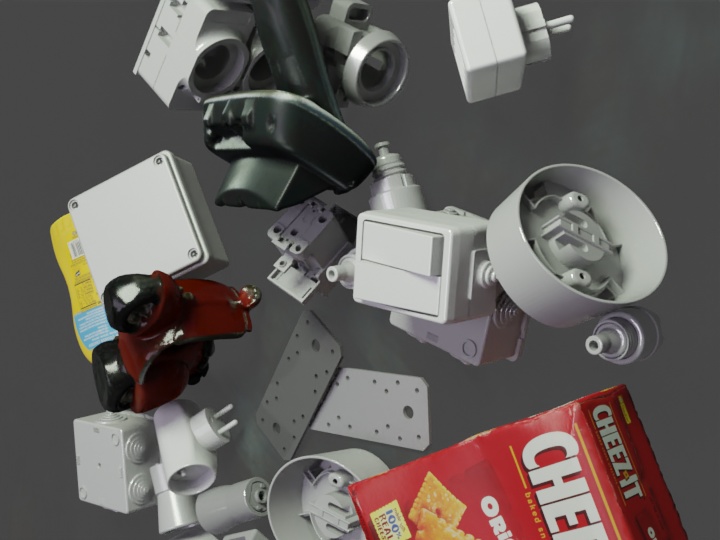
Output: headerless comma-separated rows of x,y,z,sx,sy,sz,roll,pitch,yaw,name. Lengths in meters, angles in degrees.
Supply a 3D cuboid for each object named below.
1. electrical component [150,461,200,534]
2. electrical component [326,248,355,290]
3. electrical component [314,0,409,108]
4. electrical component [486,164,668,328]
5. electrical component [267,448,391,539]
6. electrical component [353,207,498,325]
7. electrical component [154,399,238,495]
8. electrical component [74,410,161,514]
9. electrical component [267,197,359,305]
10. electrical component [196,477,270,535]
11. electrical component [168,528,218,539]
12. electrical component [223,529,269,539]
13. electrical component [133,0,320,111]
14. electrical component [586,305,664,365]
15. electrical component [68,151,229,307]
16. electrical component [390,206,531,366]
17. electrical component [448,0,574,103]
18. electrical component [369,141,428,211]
-0.174,0.210,1.008,0.044,0.044,0.065,-29,71,41,electrical component
0.000,0.000,0.803,0.035,0.061,0.035,7,101,42,electrical component
-0.002,-0.153,0.787,0.057,0.058,0.078,35,118,38,electrical component
0.130,-0.015,0.659,0.064,0.099,0.099,-37,70,46,electrical component
-0.016,0.189,0.842,0.099,0.064,0.099,7,101,42,electrical component
0.045,-0.003,0.692,0.096,0.061,0.061,13,104,41,electrical component
-0.143,0.149,0.963,0.079,0.043,0.077,-34,44,10,electrical component
-0.237,0.187,1.058,0.100,0.048,0.099,2,97,43,electrical component
-0.035,-0.019,0.822,0.042,0.063,0.081,33,75,34,electrical component
-0.108,0.205,0.946,0.065,0.044,0.044,-24,79,37,electrical component
-0.166,0.302,0.999,0.108,0.060,0.108,8,101,42,electrical component
-0.096,0.282,0.929,0.047,0.083,0.075,-24,118,42,electrical component
-0.085,-0.210,0.822,0.060,0.105,0.186,48,125,28,electrical component
0.159,0.042,0.660,0.035,0.061,0.035,7,101,42,electrical component
-0.187,-0.032,0.950,0.109,0.056,0.108,-25,77,13,electrical component
0.072,0.011,0.746,0.100,0.048,0.099,25,112,38,electrical component
0.099,-0.148,0.689,0.076,0.083,0.047,-15,84,5,electrical component
0.026,-0.055,0.786,0.040,0.040,0.078,-20,82,43,electrical component
